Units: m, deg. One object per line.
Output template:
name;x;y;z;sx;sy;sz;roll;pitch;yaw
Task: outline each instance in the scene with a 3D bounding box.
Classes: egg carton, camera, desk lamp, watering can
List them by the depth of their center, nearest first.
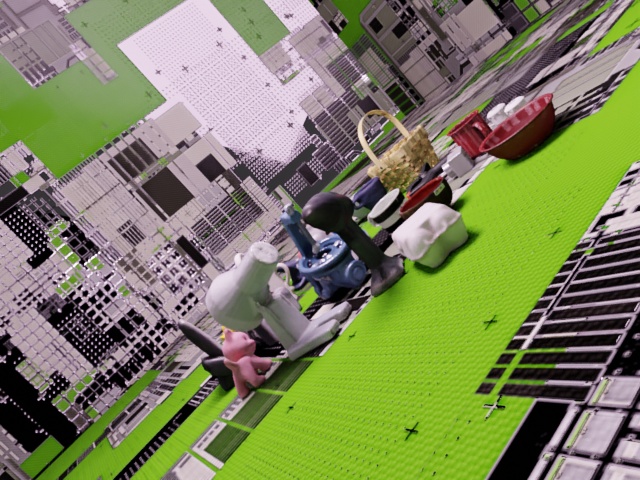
egg carton;0.180;-0.008;0.950;0.107;0.069;0.150;-42;7;-1
desk lamp;-0.087;0.114;1.066;0.203;0.213;0.118;-36;10;36
camera;-0.137;0.186;1.352;0.136;0.101;0.143;-37;9;36
watering can;-0.162;0.119;1.509;0.173;0.194;0.101;-43;8;-9

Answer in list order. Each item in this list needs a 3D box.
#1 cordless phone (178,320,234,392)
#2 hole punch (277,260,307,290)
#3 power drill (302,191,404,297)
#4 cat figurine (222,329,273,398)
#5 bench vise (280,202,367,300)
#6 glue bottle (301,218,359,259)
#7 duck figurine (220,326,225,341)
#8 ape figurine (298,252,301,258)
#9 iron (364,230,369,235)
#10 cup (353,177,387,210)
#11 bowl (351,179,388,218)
cordless phone;-0.245;0.238;1.287;0.094;0.185;0.147;-44;8;-18
hole punch;-0.068;0.081;1.636;0.101;0.091;0.108;-45;8;-22
power drill;0.057;-0.005;1.025;0.075;0.208;0.229;-40;8;14
cat figurine;-0.160;0.232;1.140;0.067;0.118;0.128;-40;8;14
bench vise;-0.025;0.029;1.207;0.207;0.220;0.122;-34;11;47
glue bottle;0.012;0.005;1.339;0.037;0.173;0.078;-33;12;49
duck figurine;-0.216;0.241;1.507;0.105;0.086;0.077;-46;8;-26
ape figurine;-0.021;0.062;1.500;0.076;0.092;0.078;-39;8;21
iron;0.043;-0.024;1.472;0.119;0.141;0.258;-43;8;-9
cup;0.146;-0.105;1.584;0.118;0.095;0.091;-45;8;-23
bowl;0.148;-0.121;1.739;0.167;0.075;0.167;-41;7;7
